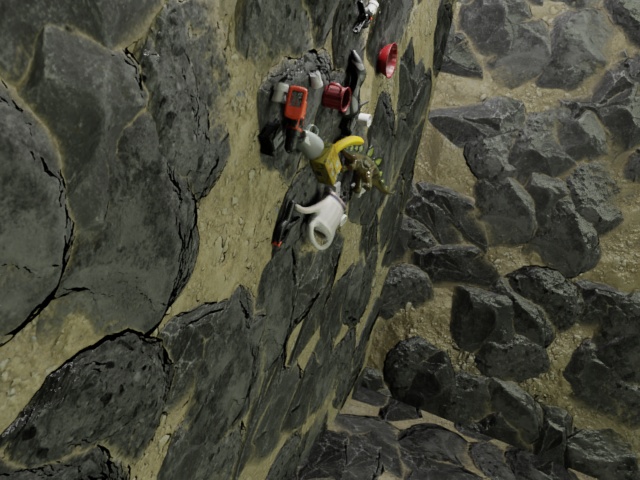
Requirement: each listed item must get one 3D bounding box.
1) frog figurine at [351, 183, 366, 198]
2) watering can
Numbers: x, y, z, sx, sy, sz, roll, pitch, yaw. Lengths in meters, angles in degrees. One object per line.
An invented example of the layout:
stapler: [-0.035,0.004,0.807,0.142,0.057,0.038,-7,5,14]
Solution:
frog figurine: [0.213,-0.281,2.458,0.136,0.123,0.160,105,-8,-83]
watering can: [0.006,-0.103,2.045,0.228,0.104,0.340,-61,149,-22]
